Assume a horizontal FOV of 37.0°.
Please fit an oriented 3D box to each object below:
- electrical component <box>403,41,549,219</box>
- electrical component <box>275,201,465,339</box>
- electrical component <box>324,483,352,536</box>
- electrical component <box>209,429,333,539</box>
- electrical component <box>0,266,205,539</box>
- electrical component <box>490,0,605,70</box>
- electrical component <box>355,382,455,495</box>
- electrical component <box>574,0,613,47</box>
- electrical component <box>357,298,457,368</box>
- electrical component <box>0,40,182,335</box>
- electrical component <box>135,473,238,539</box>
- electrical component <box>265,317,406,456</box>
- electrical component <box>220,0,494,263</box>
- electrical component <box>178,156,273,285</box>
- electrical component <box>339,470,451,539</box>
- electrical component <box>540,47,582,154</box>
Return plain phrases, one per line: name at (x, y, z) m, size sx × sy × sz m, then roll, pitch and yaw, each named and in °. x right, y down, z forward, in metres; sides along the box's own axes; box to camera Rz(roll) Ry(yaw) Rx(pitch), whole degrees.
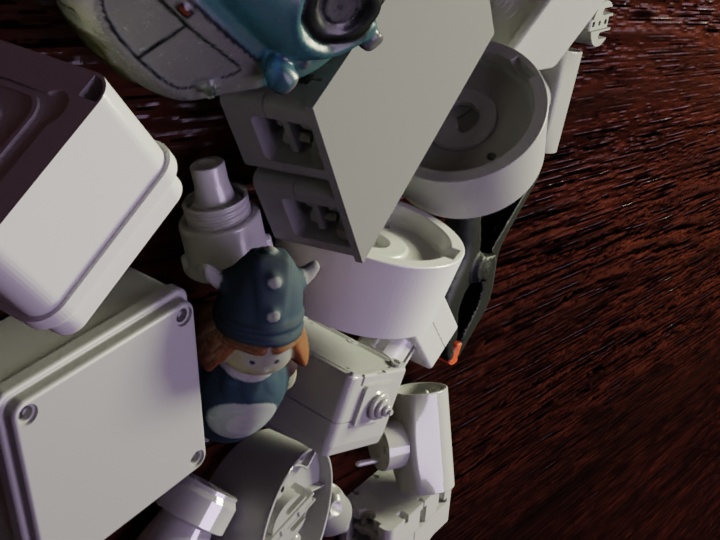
electrical component at (0.064, -0.082, 0.666) m, size 0.108 × 0.108 × 0.060 m, roll -55°, pitch 154°, yaw -19°
electrical component at (0.000, 0.000, 0.621) m, size 0.108 × 0.108 × 0.060 m, roll -16°, pitch 129°, yaw -53°
electrical component at (-0.022, 0.175, 0.771) m, size 0.035 × 0.035 × 0.061 m, roll -56°, pitch 150°, yaw -17°
electrical component at (-0.054, 0.152, 0.676) m, size 0.099 × 0.064 × 0.099 m, roll -36°, pitch 138°, yaw -41°
electrical component at (-0.131, 0.068, 0.506) m, size 0.109 × 0.056 × 0.108 m, roll -35°, pitch 137°, yaw -42°
electrical component at (0.117, -0.179, 0.709) m, size 0.100 × 0.048 × 0.099 m, roll -22°, pitch 154°, yaw -50°
electrical component at (0.031, 0.129, 0.808) m, size 0.079 × 0.044 × 0.077 m, roll -7°, pitch 97°, yaw -26°
electrical component at (0.159, -0.188, 0.799) m, size 0.040 × 0.046 × 0.040 m, roll -36°, pitch 138°, yaw -41°
electrical component at (0.022, 0.045, 0.741) m, size 0.076 × 0.047 × 0.065 m, roll -55°, pitch 148°, yaw -18°
electrical component at (-0.130, -0.034, 0.385) m, size 0.078 × 0.113 × 0.057 m, roll -56°, pitch 145°, yaw -17°
electrical component at (-0.101, 0.147, 0.618) m, size 0.055 × 0.045 × 0.045 m, roll -62°, pitch 149°, yaw -10°
electrical component at (-0.022, 0.072, 0.640) m, size 0.062 × 0.096 × 0.061 m, roll -1°, pitch 113°, yaw -57°
electrical component at (0.003, -0.112, 0.567) m, size 0.186 × 0.060 × 0.105 m, roll -60°, pitch 150°, yaw -31°
electrical component at (-0.072, -0.027, 0.550) m, size 0.048 × 0.048 × 0.062 m, roll -38°, pitch 130°, yaw -40°
electrical component at (0.028, 0.193, 0.845) m, size 0.089 × 0.050 × 0.055 m, roll -30°, pitch 133°, yaw -45°
electrical component at (0.125, -0.127, 0.789) m, size 0.079 × 0.043 × 0.077 m, roll -15°, pitch 123°, yaw -53°
